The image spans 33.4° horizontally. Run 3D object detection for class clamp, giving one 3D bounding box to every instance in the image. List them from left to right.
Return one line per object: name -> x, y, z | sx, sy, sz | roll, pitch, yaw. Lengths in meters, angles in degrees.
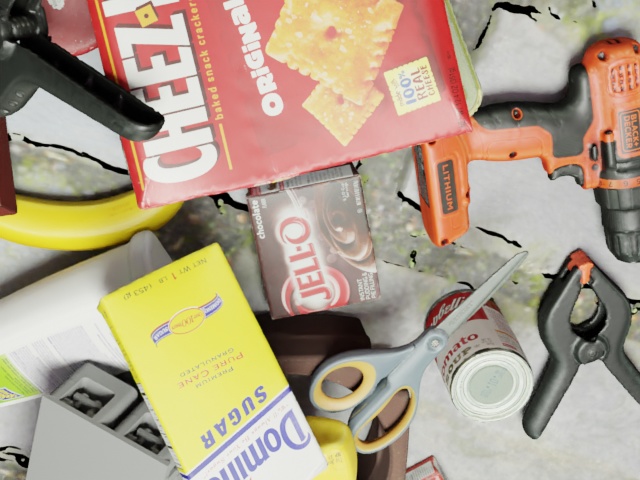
clamp -> -0.181, -0.137, 0.638 | 0.210, 0.036, 0.164 | 1, 104, 39
clamp -> 0.217, 0.095, 0.907 | 0.120, 0.039, 0.171 | -20, 110, -4

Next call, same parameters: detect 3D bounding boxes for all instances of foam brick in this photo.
foam brick -> -0.252, -0.054, 0.766 | 0.053, 0.051, 0.078 | -7, 85, -3

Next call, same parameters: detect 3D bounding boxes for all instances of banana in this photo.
banana -> -0.186, -0.025, 0.814 | 0.197, 0.037, 0.069 | -9, 95, -4

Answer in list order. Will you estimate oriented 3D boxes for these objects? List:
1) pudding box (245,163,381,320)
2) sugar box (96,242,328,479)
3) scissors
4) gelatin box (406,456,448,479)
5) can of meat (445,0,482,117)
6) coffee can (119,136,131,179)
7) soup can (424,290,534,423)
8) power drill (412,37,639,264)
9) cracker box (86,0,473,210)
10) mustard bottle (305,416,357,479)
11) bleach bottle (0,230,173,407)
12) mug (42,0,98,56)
pudding box -> -0.005, 0.001, 0.841 | 0.090, 0.039, 0.113 | -12, 114, -1
sugar box -> -0.074, 0.101, 0.738 | 0.093, 0.048, 0.176 | -27, 86, -17
scissors -> 0.065, 0.073, 0.801 | 0.096, 0.016, 0.202 | 25, 107, -16
gelatin box -> 0.092, 0.250, 0.963 | 0.073, 0.030, 0.089 | -29, 113, 6
can of meat -> 0.069, -0.138, 0.766 | 0.057, 0.084, 0.102 | -24, 113, 4
coffee can -> -0.070, -0.100, 0.756 | 0.140, 0.103, 0.103 | -8, 114, -3
soup can -> 0.127, 0.093, 0.861 | 0.068, 0.102, 0.068 | -2, 114, -5
power drill -> 0.171, -0.052, 0.830 | 0.187, 0.057, 0.184 | -13, 110, -4
cracker box -> -0.028, -0.122, 0.666 | 0.213, 0.072, 0.164 | -14, 98, -5
mustard bottle -> -0.005, 0.230, 0.834 | 0.096, 0.058, 0.191 | -8, 115, 12
bleach bottle -> -0.227, 0.078, 0.827 | 0.251, 0.068, 0.102 | -19, 133, 8
mug -> -0.165, -0.180, 0.723 | 0.093, 0.081, 0.117 | 37, 104, -19
